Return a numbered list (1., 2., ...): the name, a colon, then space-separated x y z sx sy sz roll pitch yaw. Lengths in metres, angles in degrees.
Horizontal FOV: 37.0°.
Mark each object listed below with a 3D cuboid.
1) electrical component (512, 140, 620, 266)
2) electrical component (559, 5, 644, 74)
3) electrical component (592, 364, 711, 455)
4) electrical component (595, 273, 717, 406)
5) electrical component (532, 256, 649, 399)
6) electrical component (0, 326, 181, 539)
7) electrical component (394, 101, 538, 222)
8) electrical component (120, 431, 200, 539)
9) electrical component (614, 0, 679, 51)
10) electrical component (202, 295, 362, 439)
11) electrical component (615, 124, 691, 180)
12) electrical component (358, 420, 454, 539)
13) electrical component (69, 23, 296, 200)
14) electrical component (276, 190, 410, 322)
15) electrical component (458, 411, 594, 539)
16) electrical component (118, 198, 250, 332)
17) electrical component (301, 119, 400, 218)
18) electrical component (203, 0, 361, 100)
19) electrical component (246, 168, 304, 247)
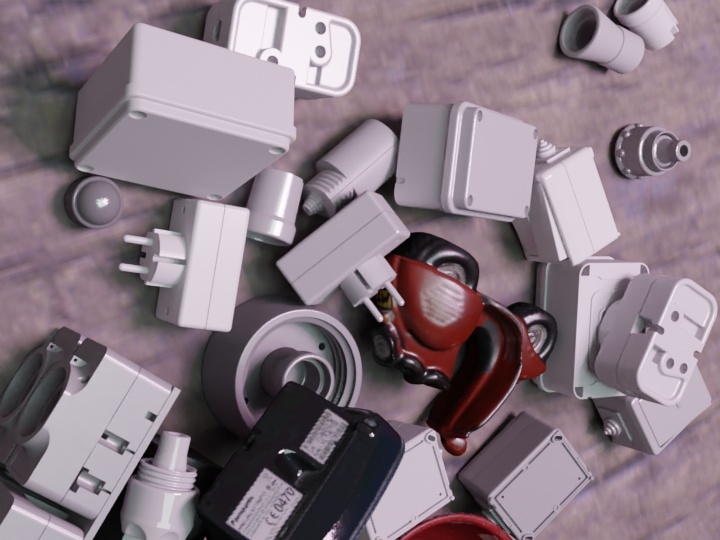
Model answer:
1. electrical component: 0.153 -0.056 0.859 0.061 0.062 0.096 -31 109 -24
2. electrical component: 0.203 -0.187 0.887 0.065 0.044 0.044 15 88 -35
3. electrical component: 0.251 0.114 0.933 0.096 0.061 0.061 -37 112 -22
4. electrical component: 0.229 0.053 0.847 0.054 0.059 0.095 31 80 -28
5. electrical component: 0.190 0.046 0.893 0.078 0.057 0.113 -1 95 -29
6. electrical component: -0.199 0.130 0.648 0.060 0.105 0.186 36 77 -28
7. electrical component: 0.081 -0.078 0.792 0.113 0.057 0.078 3 94 -57
8. electrical component: -0.115 0.127 0.635 0.043 0.043 0.062 14 87 -30
9. electrical component: 0.243 -0.214 0.909 0.046 0.040 0.040 40 75 -32
10. electrical component: -0.050 0.074 0.755 0.108 0.060 0.108 -3 97 -30
11. electrical component: 0.251 -0.101 0.911 0.048 0.062 0.048 -3 97 -30
12. electrical component: 0.021 0.156 0.808 0.096 0.061 0.061 -26 107 -33
13. electrical component: -0.111 -0.094 0.671 0.109 0.109 0.056 11 69 -31
14. electrical component: 0.000 0.000 0.750 0.083 0.047 0.075 -38 83 9
15. electrical component: 0.127 0.171 0.871 0.096 0.061 0.061 -42 114 -11
16. electrical component: -0.122 -0.006 0.713 0.076 0.047 0.083 9 90 -30
17. electrical component: -0.010 -0.067 0.774 0.081 0.043 0.043 -42 114 -20
18. electrical component: -0.056 -0.149 0.730 0.095 0.059 0.053 9 91 -30
19. electrical component: -0.061 -0.044 0.750 0.040 0.040 0.046 19 81 -30
